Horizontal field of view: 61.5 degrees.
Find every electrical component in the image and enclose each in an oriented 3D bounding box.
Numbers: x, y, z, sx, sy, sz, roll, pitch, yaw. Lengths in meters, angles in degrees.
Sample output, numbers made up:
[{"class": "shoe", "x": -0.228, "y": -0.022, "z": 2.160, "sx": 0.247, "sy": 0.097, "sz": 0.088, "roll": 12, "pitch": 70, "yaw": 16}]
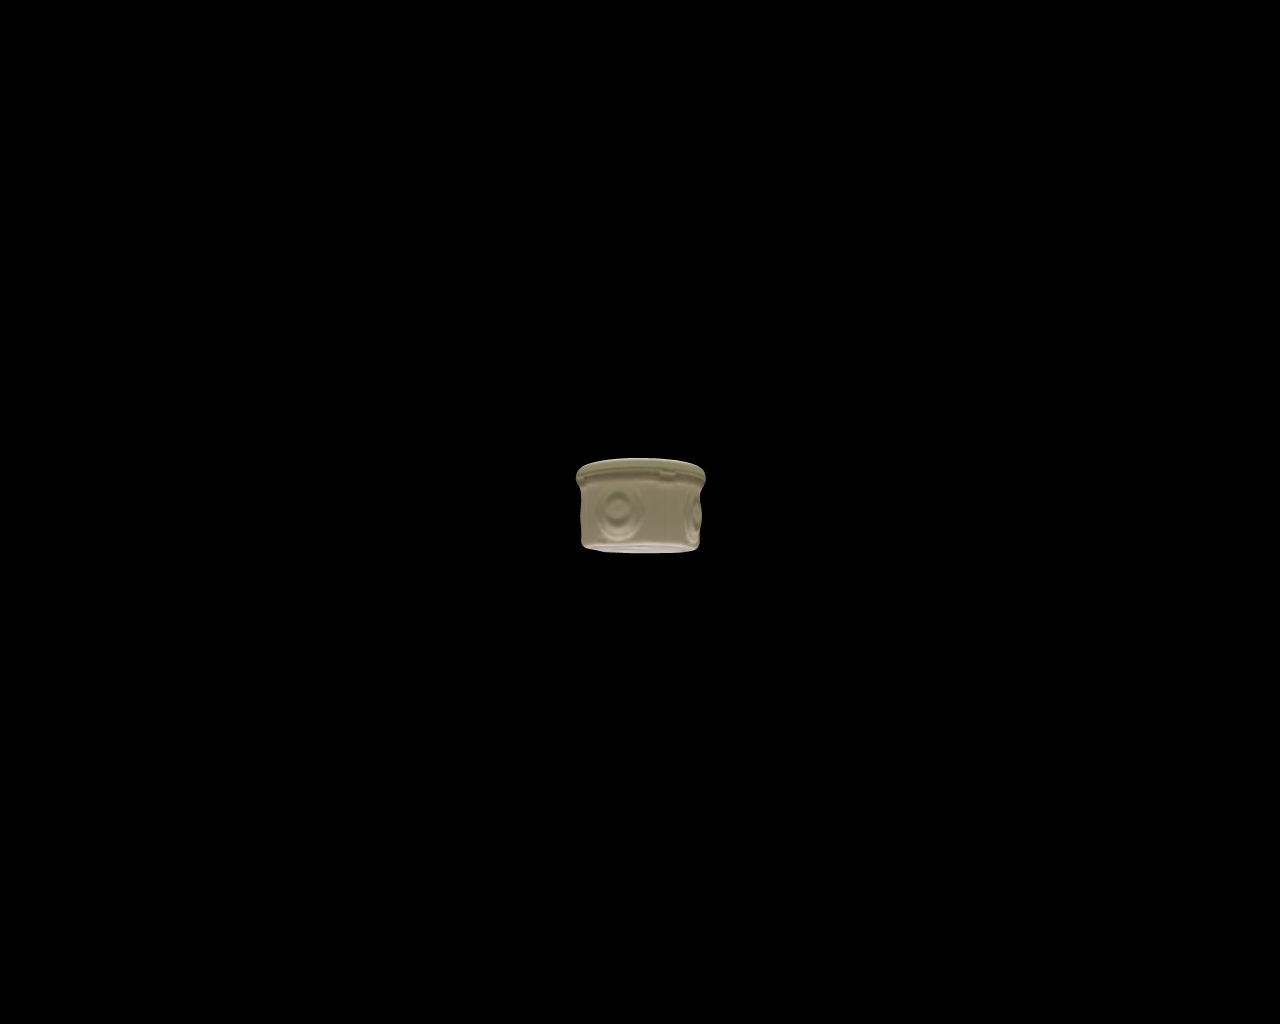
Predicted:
[{"class": "electrical component", "x": 0.001, "y": -0.003, "z": 0.650, "sx": 0.080, "sy": 0.051, "sz": 0.080, "roll": 0, "pitch": -7, "yaw": 0}]
